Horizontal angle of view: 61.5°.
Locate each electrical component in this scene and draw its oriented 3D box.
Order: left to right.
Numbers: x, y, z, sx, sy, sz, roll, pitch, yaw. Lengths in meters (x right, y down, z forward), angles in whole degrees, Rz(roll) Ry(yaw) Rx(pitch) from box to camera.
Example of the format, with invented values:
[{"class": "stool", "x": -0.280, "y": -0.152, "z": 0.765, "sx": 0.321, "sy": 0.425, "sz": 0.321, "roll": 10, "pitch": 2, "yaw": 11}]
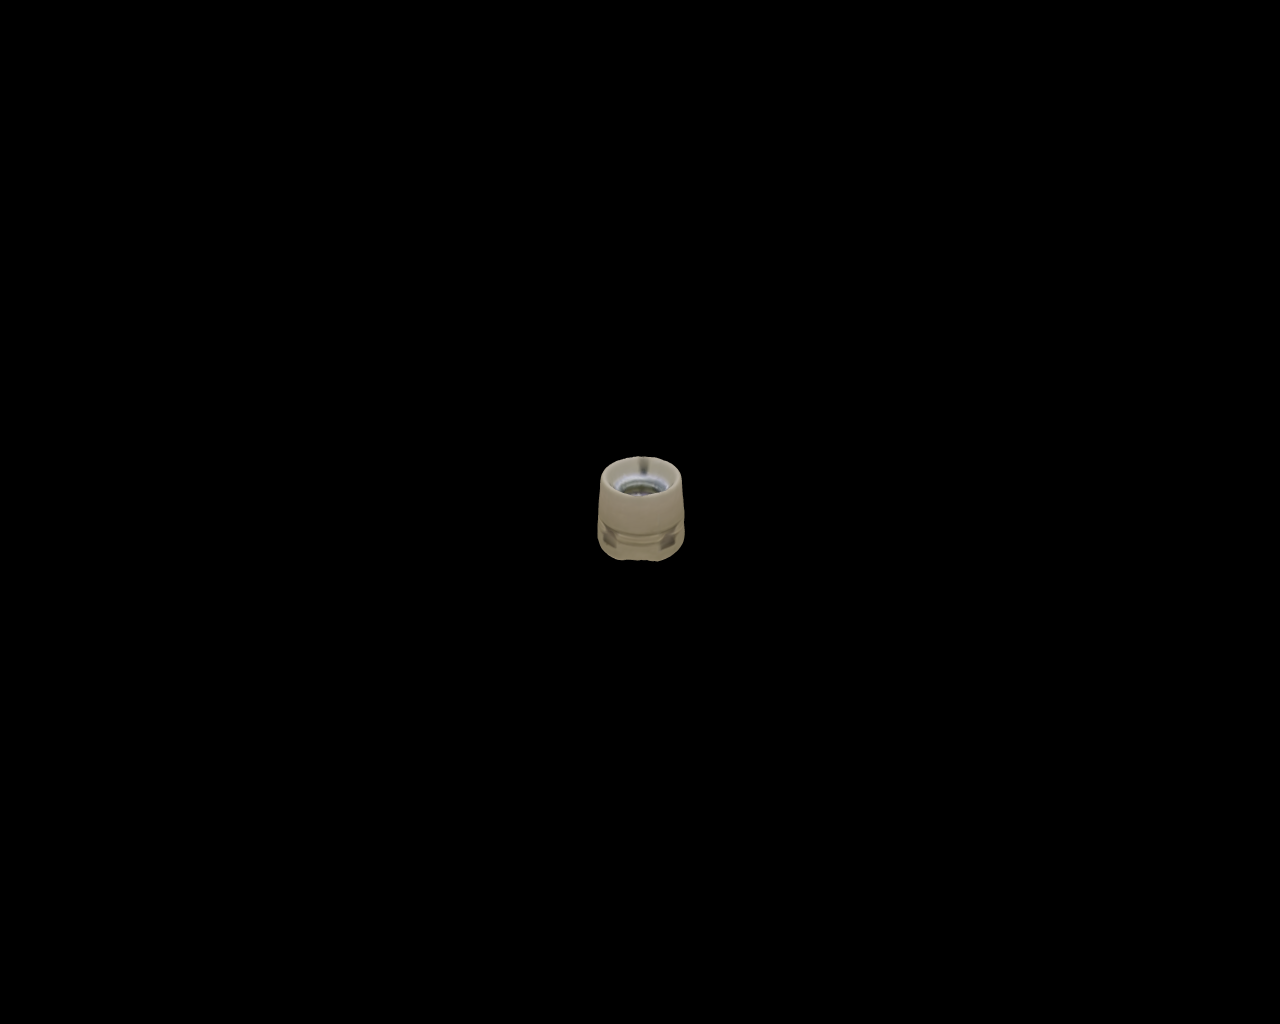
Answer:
[{"class": "electrical component", "x": 0.001, "y": -0.003, "z": 0.650, "sx": 0.055, "sy": 0.047, "sz": 0.055, "roll": 0, "pitch": 33, "yaw": 0}]
